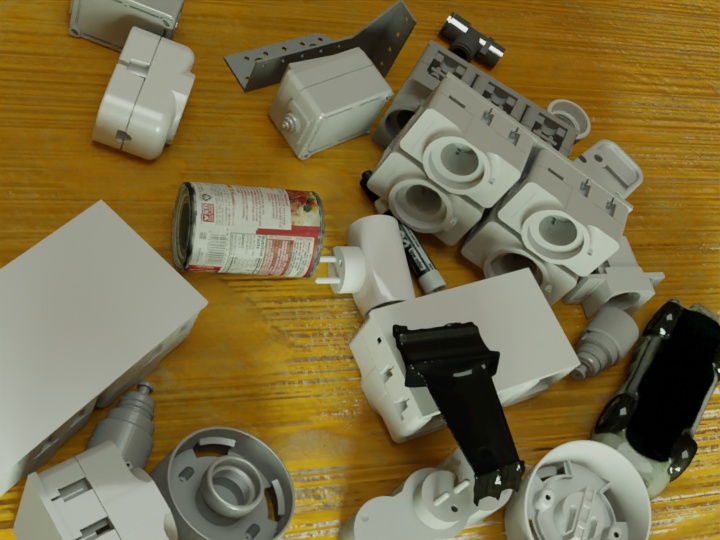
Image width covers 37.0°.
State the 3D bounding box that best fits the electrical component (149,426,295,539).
[{"bbox_3d":[-0.095,0.156,0.713,0.099,0.064,0.099,20,42,-20],"label":"electrical component"}]

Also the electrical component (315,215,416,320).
[{"bbox_3d":[0.000,0.000,0.846,0.079,0.044,0.077,0,61,-23],"label":"electrical component"}]

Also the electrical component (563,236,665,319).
[{"bbox_3d":[0.218,0.005,0.938,0.081,0.042,0.063,-1,59,-24],"label":"electrical component"}]

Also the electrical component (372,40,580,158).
[{"bbox_3d":[0.097,-0.113,0.928,0.150,0.089,0.061,31,54,-3],"label":"electrical component"}]

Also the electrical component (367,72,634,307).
[{"bbox_3d":[0.111,-0.057,0.876,0.186,0.105,0.060,35,46,-7],"label":"electrical component"}]

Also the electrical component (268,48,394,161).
[{"bbox_3d":[-0.032,-0.142,0.907,0.096,0.061,0.061,-26,73,-33],"label":"electrical component"}]

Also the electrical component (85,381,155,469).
[{"bbox_3d":[-0.156,0.109,0.714,0.040,0.040,0.078,23,53,-9],"label":"electrical component"}]

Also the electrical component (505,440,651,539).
[{"bbox_3d":[0.158,0.182,0.790,0.099,0.064,0.099,11,57,-17],"label":"electrical component"}]

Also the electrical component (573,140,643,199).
[{"bbox_3d":[0.200,-0.066,0.963,0.053,0.059,0.095,47,54,9],"label":"electrical component"}]

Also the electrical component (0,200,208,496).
[{"bbox_3d":[-0.208,0.052,0.715,0.105,0.060,0.186,43,54,6],"label":"electrical component"}]

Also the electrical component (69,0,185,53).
[{"bbox_3d":[-0.196,-0.222,0.887,0.096,0.061,0.061,20,55,-11],"label":"electrical component"}]

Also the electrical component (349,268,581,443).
[{"bbox_3d":[0.078,0.065,0.829,0.150,0.061,0.089,-14,67,-29],"label":"electrical component"}]

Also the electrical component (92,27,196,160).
[{"bbox_3d":[-0.168,-0.138,0.852,0.059,0.053,0.095,19,55,-11],"label":"electrical component"}]

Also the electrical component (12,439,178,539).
[{"bbox_3d":[-0.129,0.203,0.629,0.060,0.105,0.186,-24,72,-33],"label":"electrical component"}]

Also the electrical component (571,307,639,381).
[{"bbox_3d":[0.200,0.064,0.895,0.040,0.040,0.078,44,54,6],"label":"electrical component"}]

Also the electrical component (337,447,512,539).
[{"bbox_3d":[0.053,0.163,0.751,0.138,0.073,0.052,-24,72,-33],"label":"electrical component"}]

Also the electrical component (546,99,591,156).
[{"bbox_3d":[0.180,-0.123,0.991,0.045,0.055,0.045,11,57,-17],"label":"electrical component"}]
